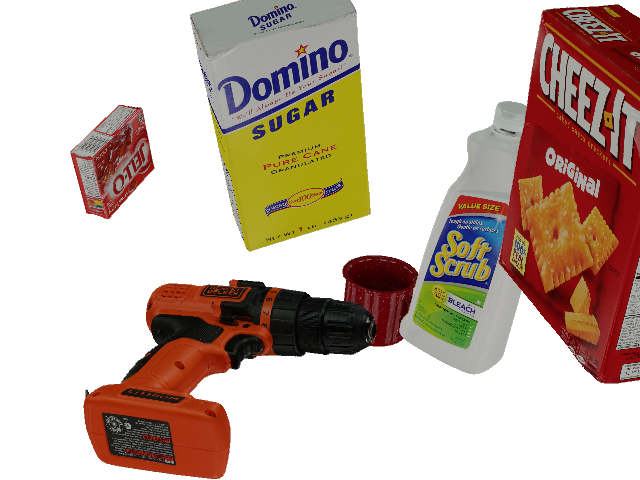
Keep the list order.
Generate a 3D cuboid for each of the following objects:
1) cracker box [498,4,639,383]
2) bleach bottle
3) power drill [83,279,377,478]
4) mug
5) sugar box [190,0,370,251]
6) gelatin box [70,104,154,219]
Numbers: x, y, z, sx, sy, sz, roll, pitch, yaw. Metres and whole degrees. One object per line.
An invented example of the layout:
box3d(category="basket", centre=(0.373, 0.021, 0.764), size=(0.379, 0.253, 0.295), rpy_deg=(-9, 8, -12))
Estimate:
box3d(category="cracker box", centre=(0.198, -0.034, 0.741), size=(0.072, 0.214, 0.164), rpy_deg=(-7, 33, -16))
box3d(category="bleach bottle", centre=(0.141, -0.007, 0.956), size=(0.103, 0.251, 0.067), rpy_deg=(28, 36, 31))
box3d(category="power drill", centre=(-0.068, 0.092, 0.766), size=(0.185, 0.057, 0.187), rpy_deg=(2, 25, 19))
box3d(category="mug", centre=(0.079, 0.079, 1.290), size=(0.117, 0.081, 0.093), rpy_deg=(24, 33, 33))
box3d(category="sugar box", centre=(-0.020, -0.074, 0.676), size=(0.093, 0.048, 0.176), rpy_deg=(-18, -37, -8))
box3d(category="gelatin box", centre=(-0.197, -0.076, 1.023), size=(0.030, 0.073, 0.089), rpy_deg=(14, 43, 21))
